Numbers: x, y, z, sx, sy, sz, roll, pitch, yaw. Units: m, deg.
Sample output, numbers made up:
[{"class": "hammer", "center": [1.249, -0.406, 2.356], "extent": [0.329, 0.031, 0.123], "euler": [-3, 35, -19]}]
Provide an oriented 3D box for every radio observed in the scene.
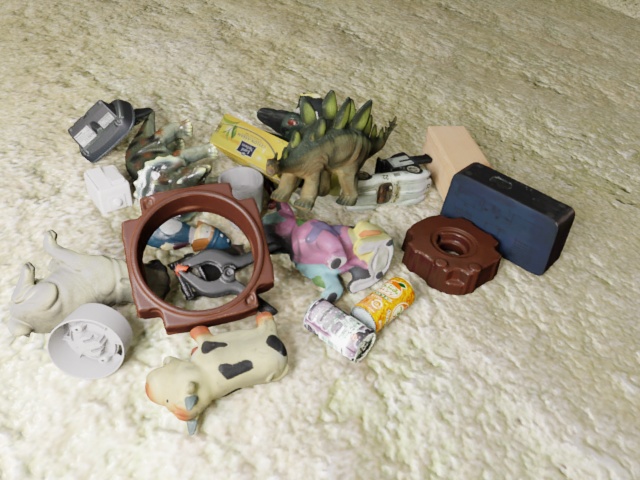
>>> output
[{"class": "radio", "center": [0.348, -0.045, 1.016], "extent": [0.230, 0.131, 0.073], "euler": [33, 48, 30]}]

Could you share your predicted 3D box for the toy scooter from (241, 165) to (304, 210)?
[{"class": "toy scooter", "center": [-0.067, -0.134, 1.090], "extent": [0.184, 0.075, 0.135], "euler": [-15, 67, 8]}]

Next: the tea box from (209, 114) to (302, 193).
[{"class": "tea box", "center": [-0.114, -0.165, 1.024], "extent": [0.170, 0.098, 0.068], "euler": [30, 85, 22]}]

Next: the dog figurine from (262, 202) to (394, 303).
[{"class": "dog figurine", "center": [-0.002, -0.003, 0.945], "extent": [0.191, 0.108, 0.219], "euler": [-21, 43, -28]}]

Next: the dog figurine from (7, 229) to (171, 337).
[{"class": "dog figurine", "center": [-0.336, 0.088, 0.801], "extent": [0.191, 0.121, 0.172], "euler": [18, 63, -7]}]

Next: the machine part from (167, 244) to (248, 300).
[{"class": "machine part", "center": [-0.180, 0.046, 0.897], "extent": [0.139, 0.039, 0.084], "euler": [-28, 83, -42]}]

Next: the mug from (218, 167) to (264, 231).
[{"class": "mug", "center": [-0.155, -0.078, 1.014], "extent": [0.081, 0.107, 0.110], "euler": [-24, 46, -31]}]

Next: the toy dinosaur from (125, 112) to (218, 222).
[{"class": "toy dinosaur", "center": [-0.325, -0.157, 1.094], "extent": [0.192, 0.131, 0.405], "euler": [-24, 41, -33]}]

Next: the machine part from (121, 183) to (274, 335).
[{"class": "machine part", "center": [-0.178, 0.026, 0.788], "extent": [0.201, 0.087, 0.201], "euler": [-11, 77, -16]}]

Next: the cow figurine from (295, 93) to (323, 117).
[{"class": "cow figurine", "center": [0.017, -0.304, 1.323], "extent": [0.168, 0.098, 0.068], "euler": [23, 35, 21]}]

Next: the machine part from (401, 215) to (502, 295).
[{"class": "machine part", "center": [0.239, 0.021, 0.981], "extent": [0.179, 0.056, 0.179], "euler": [4, 38, -3]}]

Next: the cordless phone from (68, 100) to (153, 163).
[{"class": "cordless phone", "center": [-0.457, -0.253, 1.207], "extent": [0.088, 0.146, 0.184], "euler": [51, 17, -10]}]

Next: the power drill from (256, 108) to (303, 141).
[{"class": "power drill", "center": [-0.080, -0.238, 1.241], "extent": [0.232, 0.085, 0.207], "euler": [20, 26, 11]}]

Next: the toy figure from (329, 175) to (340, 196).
[{"class": "toy figure", "center": [0.051, -0.165, 1.169], "extent": [0.089, 0.082, 0.180], "euler": [16, 38, 15]}]

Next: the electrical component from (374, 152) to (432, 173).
[{"class": "electrical component", "center": [0.190, -0.161, 1.206], "extent": [0.119, 0.047, 0.075], "euler": [-15, 43, -24]}]

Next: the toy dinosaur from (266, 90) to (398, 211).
[{"class": "toy dinosaur", "center": [0.036, -0.164, 0.976], "extent": [0.105, 0.198, 0.471], "euler": [21, 20, 23]}]

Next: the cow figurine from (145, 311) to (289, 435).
[{"class": "cow figurine", "center": [-0.135, 0.178, 0.724], "extent": [0.195, 0.085, 0.127], "euler": [-9, 40, -24]}]

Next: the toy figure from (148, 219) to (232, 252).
[{"class": "toy figure", "center": [-0.236, -0.006, 0.959], "extent": [0.154, 0.058, 0.064], "euler": [5, 77, -4]}]

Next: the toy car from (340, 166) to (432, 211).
[{"class": "toy car", "center": [0.139, -0.105, 1.109], "extent": [0.202, 0.073, 0.056], "euler": [-8, 37, -16]}]
